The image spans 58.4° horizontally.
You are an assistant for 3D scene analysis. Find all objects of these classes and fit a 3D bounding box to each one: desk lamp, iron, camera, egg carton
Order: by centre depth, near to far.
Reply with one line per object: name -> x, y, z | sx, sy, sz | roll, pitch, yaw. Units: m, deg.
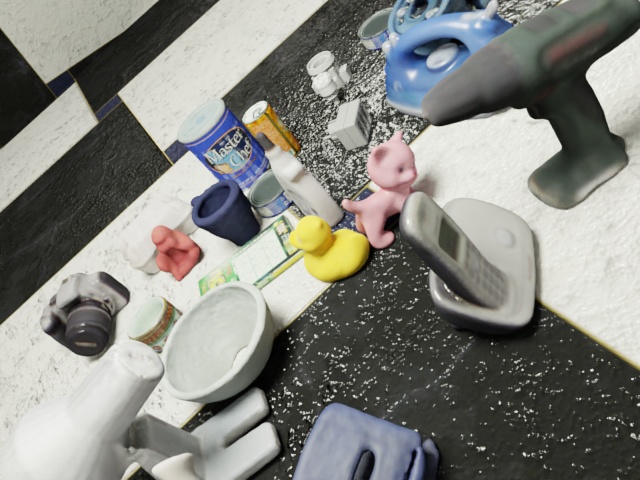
desk lamp -> -0.188, 0.206, 0.615 | 0.203, 0.214, 0.117 | -38, 38, 4
iron -> 0.171, -0.260, 0.822 | 0.257, 0.142, 0.119 | 4, 56, 43
camera -> -0.410, 0.133, 0.972 | 0.143, 0.101, 0.136 | -34, 38, 9
egg carton -> -0.294, -0.013, 1.042 | 0.150, 0.070, 0.107 | -51, 38, -12

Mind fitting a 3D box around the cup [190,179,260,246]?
cup -> -0.151, -0.035, 0.918 | 0.117, 0.095, 0.092 | 8, 59, 45

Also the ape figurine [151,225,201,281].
ape figurine -> -0.246, 0.012, 0.957 | 0.077, 0.092, 0.076 | -19, 43, 27

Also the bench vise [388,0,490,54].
bench vise -> 0.165, -0.407, 0.907 | 0.121, 0.220, 0.208 | 9, 60, 45

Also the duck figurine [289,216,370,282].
duck figurine -> 0.007, 0.003, 0.752 | 0.104, 0.086, 0.077 | -7, 49, 37

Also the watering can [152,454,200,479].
watering can -> -0.121, 0.277, 0.503 | 0.101, 0.195, 0.172 | -46, 38, -5

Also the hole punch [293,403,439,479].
hole punch -> 0.042, 0.211, 0.513 | 0.100, 0.091, 0.109 | -2, 52, 40

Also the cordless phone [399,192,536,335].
cordless phone -> 0.140, -0.004, 0.561 | 0.094, 0.186, 0.147 | -14, 45, 31

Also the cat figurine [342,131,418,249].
cat figurine -> 0.082, -0.072, 0.734 | 0.128, 0.118, 0.067 | -44, 38, -3

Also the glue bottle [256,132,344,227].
glue bottle -> -0.035, -0.088, 0.805 | 0.037, 0.174, 0.077 | -49, 38, -10

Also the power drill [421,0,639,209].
power drill -> 0.233, -0.134, 0.589 | 0.229, 0.209, 0.075 | -40, 38, 2

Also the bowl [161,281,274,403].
bowl -> -0.118, 0.140, 0.734 | 0.167, 0.075, 0.167 | -23, 41, 22
